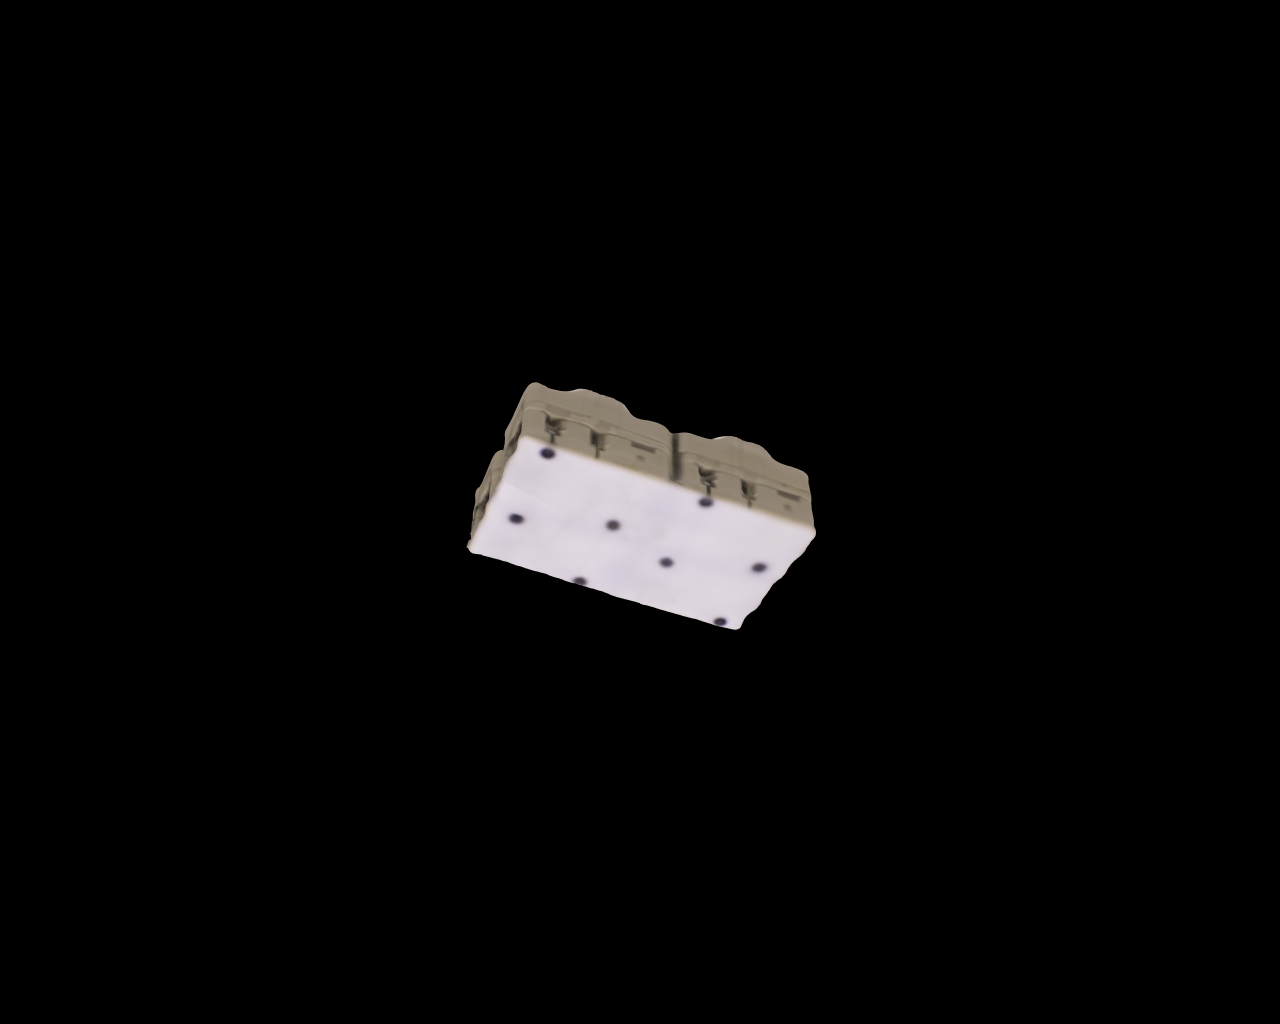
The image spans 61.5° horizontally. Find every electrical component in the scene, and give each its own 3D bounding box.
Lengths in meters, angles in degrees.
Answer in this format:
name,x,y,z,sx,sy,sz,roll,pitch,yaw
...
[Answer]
name,x,y,z,sx,sy,sz,roll,pitch,yaw
electrical component,0.001,-0.003,0.650,0.186,0.060,0.105,17,-48,-16
